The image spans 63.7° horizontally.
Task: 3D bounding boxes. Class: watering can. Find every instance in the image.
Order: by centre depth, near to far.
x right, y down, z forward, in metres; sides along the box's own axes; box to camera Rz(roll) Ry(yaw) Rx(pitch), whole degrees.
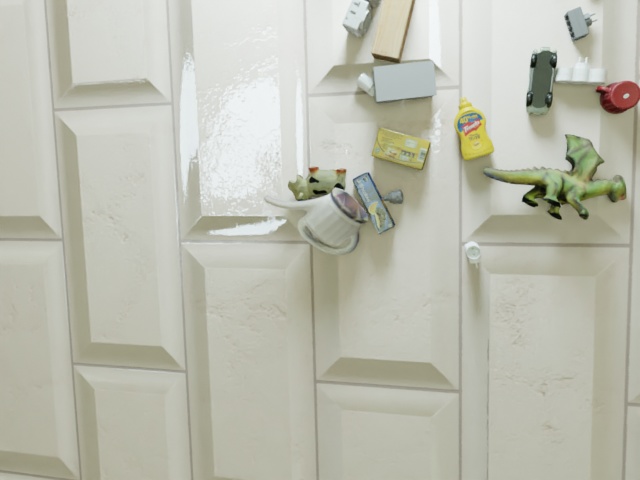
[{"bbox_3d":[0.005,-0.084,1.674,0.345,0.106,0.221,38,117,-19],"label":"watering can"}]

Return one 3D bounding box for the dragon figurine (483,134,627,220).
[{"bbox_3d":[0.727,-0.205,1.553,0.411,0.121,0.244,30,85,6],"label":"dragon figurine"}]
